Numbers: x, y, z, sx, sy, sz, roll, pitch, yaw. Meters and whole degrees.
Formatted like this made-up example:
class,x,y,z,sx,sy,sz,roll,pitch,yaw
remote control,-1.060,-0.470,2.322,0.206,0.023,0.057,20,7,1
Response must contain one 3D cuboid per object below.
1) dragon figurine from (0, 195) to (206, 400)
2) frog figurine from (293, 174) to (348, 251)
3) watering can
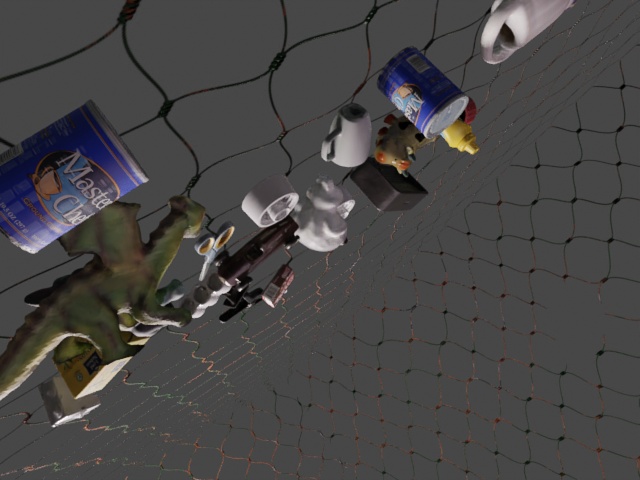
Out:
class,x,y,z,sx,sy,sz,roll,pitch,yaw
dragon figurine,-0.314,0.049,0.682,0.123,0.239,0.415,13,29,43
frog figurine,0.003,-0.057,1.139,0.124,0.155,0.139,-27,54,-27
watering can,0.404,-0.468,0.981,0.224,0.105,0.344,-41,-16,-1
